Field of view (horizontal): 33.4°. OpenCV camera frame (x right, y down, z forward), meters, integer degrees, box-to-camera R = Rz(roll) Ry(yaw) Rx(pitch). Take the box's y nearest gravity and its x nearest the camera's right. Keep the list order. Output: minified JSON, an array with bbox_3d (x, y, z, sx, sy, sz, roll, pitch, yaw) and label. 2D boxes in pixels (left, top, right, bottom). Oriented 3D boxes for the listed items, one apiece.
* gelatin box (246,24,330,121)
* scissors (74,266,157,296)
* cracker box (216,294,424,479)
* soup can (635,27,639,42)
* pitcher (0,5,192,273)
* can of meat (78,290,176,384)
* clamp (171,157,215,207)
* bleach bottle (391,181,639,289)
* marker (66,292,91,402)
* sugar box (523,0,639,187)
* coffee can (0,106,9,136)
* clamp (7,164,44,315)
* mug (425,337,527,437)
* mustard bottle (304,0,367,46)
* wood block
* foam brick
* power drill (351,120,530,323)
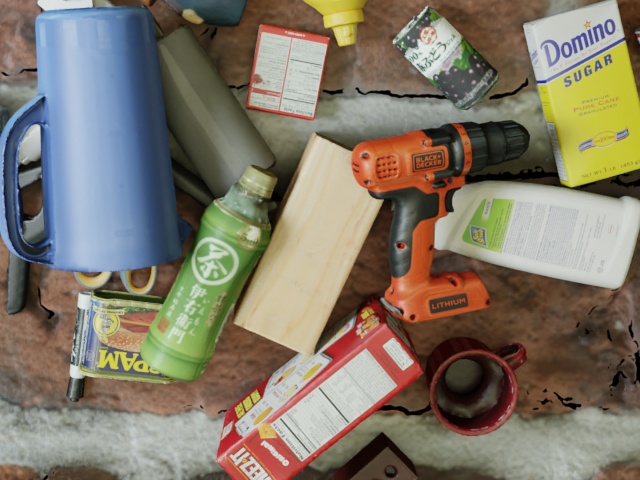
[{"bbox_3d":[-0.034,-0.173,1.104,0.073,0.030,0.089,10,100,-5],"label":"gelatin box"},{"bbox_3d":[-0.224,-0.033,1.095,0.096,0.016,0.202,-15,106,1],"label":"scissors"},{"bbox_3d":[0.000,0.158,1.091,0.214,0.164,0.072,-40,96,4],"label":"cracker box"},{"bbox_3d":[0.376,-0.183,1.097,0.068,0.068,0.102,-26,100,2],"label":"soup can"},{"bbox_3d":[-0.212,-0.093,1.001,0.145,0.149,0.243,0,102,13],"label":"pitcher"},{"bbox_3d":[-0.198,0.101,1.125,0.102,0.057,0.084,8,95,-13],"label":"can of meat"},{"bbox_3d":[-0.198,-0.096,1.107,0.164,0.036,0.210,-12,102,-1],"label":"clamp"},{"bbox_3d":[0.201,-0.023,1.121,0.251,0.068,0.102,14,94,-1],"label":"bleach bottle"},{"bbox_3d":[-0.257,0.116,1.148,0.020,0.020,0.121,8,99,-3],"label":"marker"},{"bbox_3d":[0.279,-0.152,1.110,0.093,0.048,0.176,-16,101,-1],"label":"sugar box"},{"bbox_3d":[-0.398,-0.115,1.064,0.140,0.103,0.103,25,97,-6],"label":"coffee can"},{"bbox_3d":[-0.331,-0.018,1.114,0.120,0.039,0.171,28,101,-11],"label":"clamp"},{"bbox_3d":[0.167,0.145,1.135,0.117,0.081,0.093,-35,99,4],"label":"mug"},{"bbox_3d":[0.012,-0.292,1.072,0.096,0.058,0.191,-10,100,-1],"label":"mustard bottle"},{"bbox_3d":[-0.008,0.001,1.102,0.090,0.091,0.206,24,98,-6],"label":"wood block"},{"bbox_3d":[0.060,0.259,1.165,0.078,0.051,0.053,-43,98,5],"label":"foam brick"},{"bbox_3d":[0.125,-0.021,1.051,0.184,0.057,0.188,-10,106,-15],"label":"power drill"}]
